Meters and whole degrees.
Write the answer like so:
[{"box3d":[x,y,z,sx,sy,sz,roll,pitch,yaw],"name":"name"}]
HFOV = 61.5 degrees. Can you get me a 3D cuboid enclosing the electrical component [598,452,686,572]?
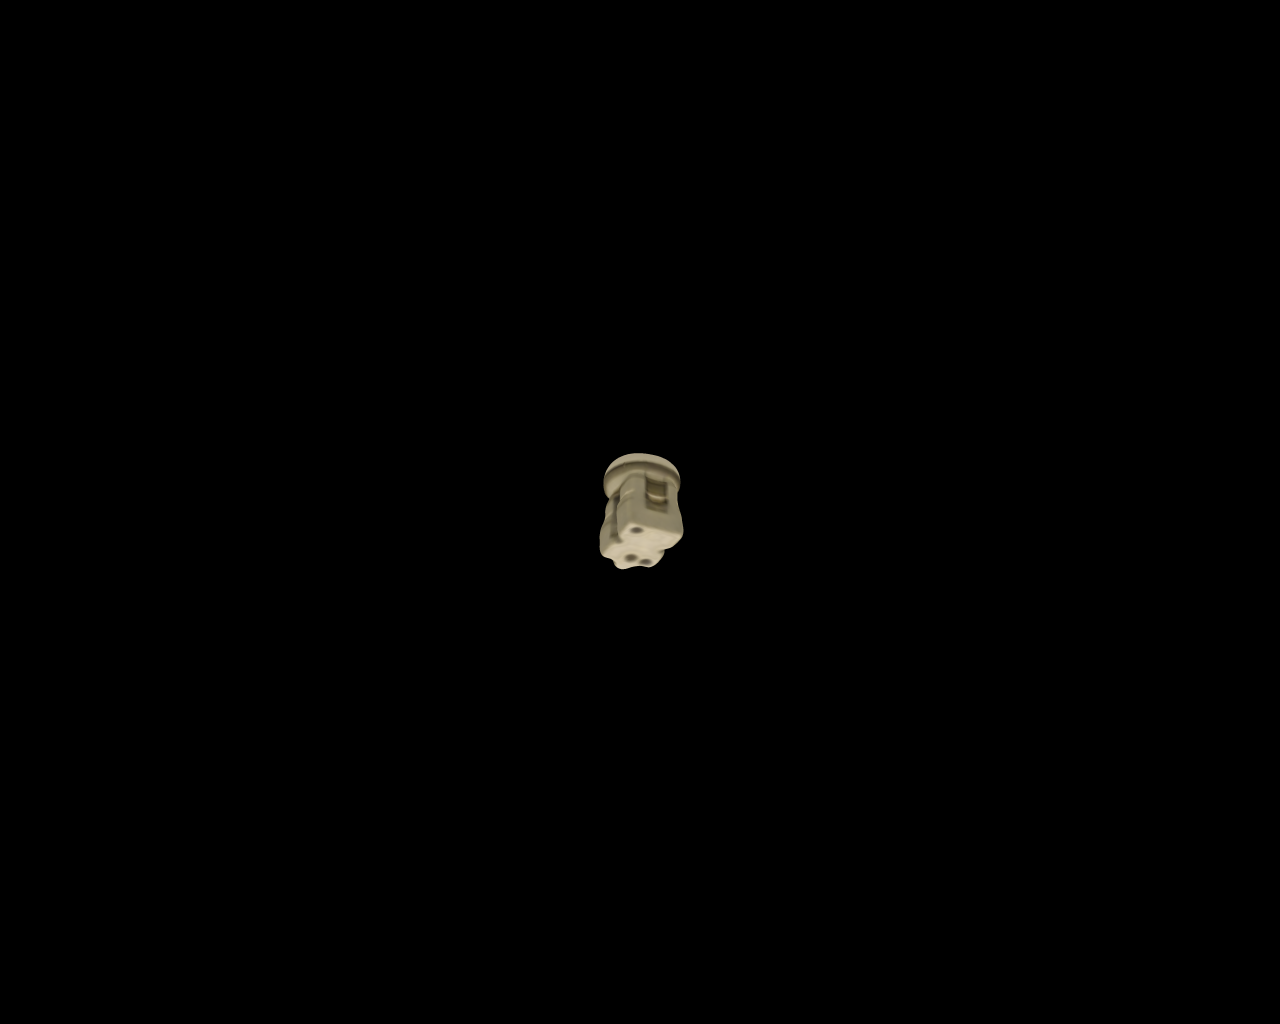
[{"box3d":[0.001,-0.003,0.650,0.048,0.055,0.066,16,-37,-22],"name":"electrical component"}]
